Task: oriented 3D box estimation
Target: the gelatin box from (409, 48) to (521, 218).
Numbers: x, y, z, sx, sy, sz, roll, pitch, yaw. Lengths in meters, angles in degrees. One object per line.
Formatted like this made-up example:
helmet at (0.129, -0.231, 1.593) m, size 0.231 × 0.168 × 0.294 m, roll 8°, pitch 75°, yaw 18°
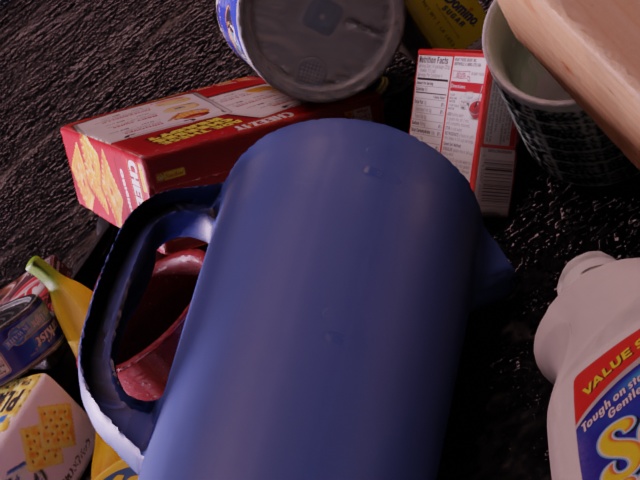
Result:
gelatin box at (0.081, -0.062, 0.596) m, size 0.073 × 0.030 × 0.089 m, roll 22°, pitch 107°, yaw 62°

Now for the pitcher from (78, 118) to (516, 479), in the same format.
pitcher at (-0.016, 0.068, 0.452) m, size 0.149 × 0.145 × 0.242 m, roll -23°, pitch 33°, yaw 32°

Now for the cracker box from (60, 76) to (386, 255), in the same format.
cracker box at (-0.073, -0.059, 0.742) m, size 0.164 × 0.072 × 0.214 m, roll -18°, pitch 18°, yaw -22°

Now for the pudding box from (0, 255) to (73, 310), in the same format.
pudding box at (-0.253, 0.072, 0.872) m, size 0.113 × 0.039 × 0.090 m, roll -35°, pitch 26°, yaw 10°

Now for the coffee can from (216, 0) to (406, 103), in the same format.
coffee can at (-0.011, -0.150, 0.698) m, size 0.103 × 0.102 × 0.140 m, roll -39°, pitch 18°, yaw 1°

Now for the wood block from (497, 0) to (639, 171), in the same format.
wood block at (0.151, -0.059, 0.377) m, size 0.091 × 0.090 × 0.206 m, roll -37°, pitch 56°, yaw 6°

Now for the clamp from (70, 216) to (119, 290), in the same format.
clamp at (-0.149, -0.022, 0.884) m, size 0.120 × 0.039 × 0.171 m, roll -30°, pitch 27°, yaw 19°

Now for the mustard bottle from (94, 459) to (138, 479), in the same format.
mustard bottle at (-0.080, 0.152, 0.482) m, size 0.096 × 0.058 × 0.191 m, roll 3°, pitch 43°, yaw 25°

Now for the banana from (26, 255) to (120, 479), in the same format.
banana at (-0.131, 0.089, 0.643) m, size 0.037 × 0.069 × 0.198 m, roll -53°, pitch 44°, yaw 20°

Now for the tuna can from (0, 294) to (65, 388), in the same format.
tuna can at (-0.210, 0.070, 0.687) m, size 0.086 × 0.034 × 0.086 m, roll -27°, pitch 13°, yaw 7°

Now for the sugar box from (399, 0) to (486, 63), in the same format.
sugar box at (0.072, -0.162, 0.751) m, size 0.048 × 0.093 × 0.176 m, roll -36°, pitch 26°, yaw 5°

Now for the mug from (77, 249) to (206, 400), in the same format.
mug at (-0.077, 0.062, 0.603) m, size 0.093 × 0.081 × 0.117 m, roll -42°, pitch 26°, yaw -5°

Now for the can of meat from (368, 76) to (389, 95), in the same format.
can of meat at (-0.003, -0.144, 0.833) m, size 0.057 × 0.084 × 0.102 m, roll -41°, pitch 26°, yaw -2°

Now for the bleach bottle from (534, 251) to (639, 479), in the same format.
bleach bottle at (0.115, 0.078, 0.345) m, size 0.103 × 0.068 × 0.251 m, roll -32°, pitch 24°, yaw 12°

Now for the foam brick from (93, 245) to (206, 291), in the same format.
foam brick at (-0.111, 0.035, 0.727) m, size 0.078 × 0.051 × 0.053 m, roll -30°, pitch 25°, yaw 19°
